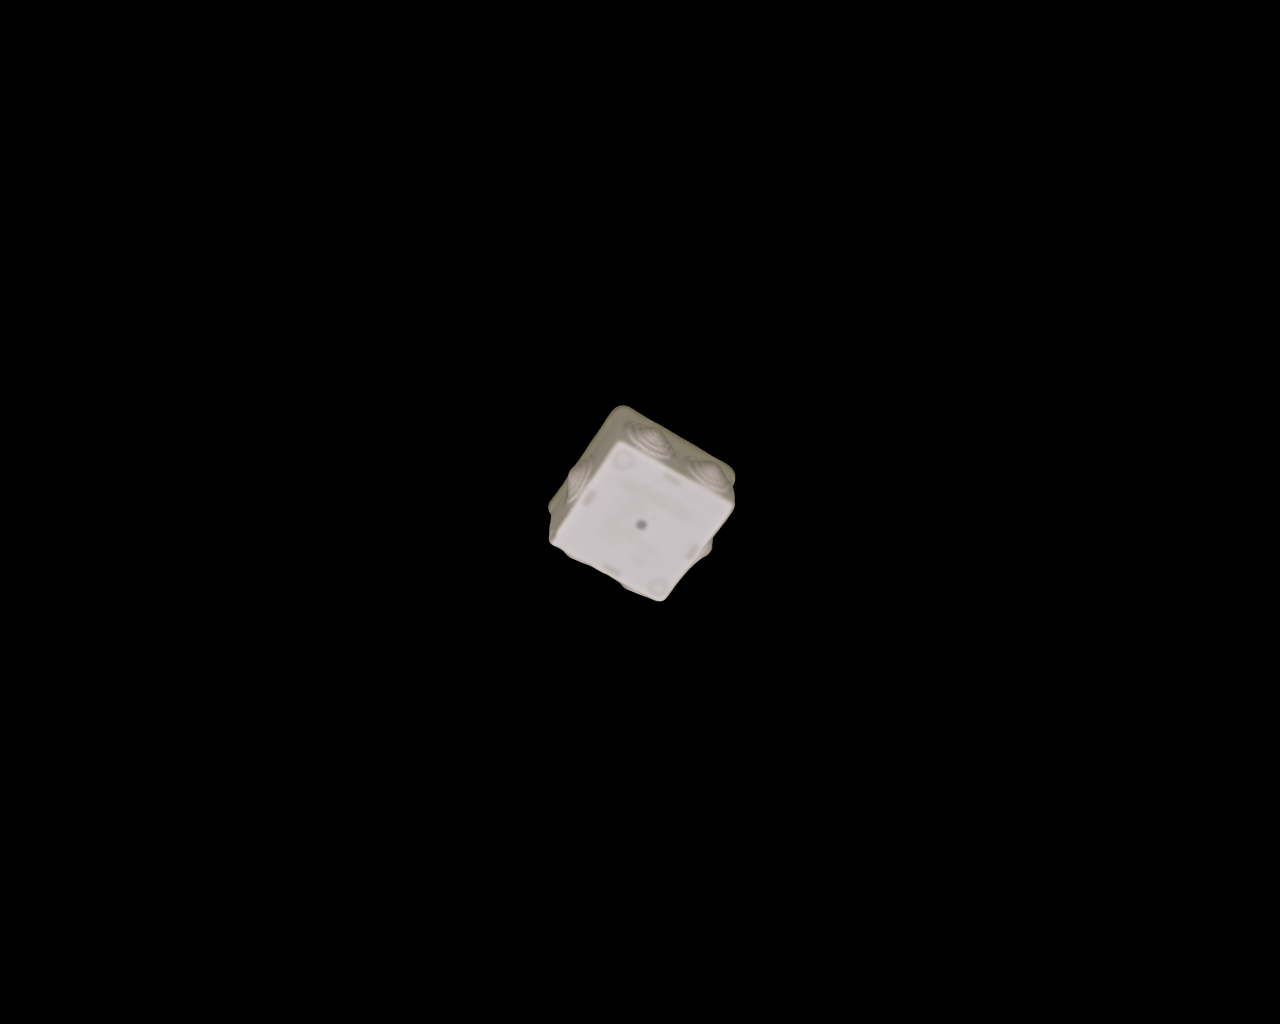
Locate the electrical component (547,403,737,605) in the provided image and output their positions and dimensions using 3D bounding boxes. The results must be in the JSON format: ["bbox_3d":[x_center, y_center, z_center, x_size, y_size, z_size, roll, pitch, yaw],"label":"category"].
[{"bbox_3d":[0.001,-0.003,0.650,0.100,0.099,0.048,30,23,-14],"label":"electrical component"}]
